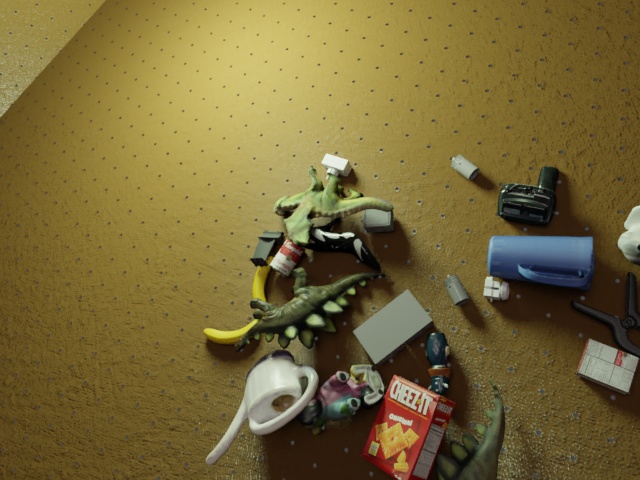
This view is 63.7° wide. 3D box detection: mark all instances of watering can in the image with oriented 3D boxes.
[{"bbox_3d":[-0.158,0.424,1.353,0.347,0.102,0.228,-33,27,4],"label":"watering can"}]

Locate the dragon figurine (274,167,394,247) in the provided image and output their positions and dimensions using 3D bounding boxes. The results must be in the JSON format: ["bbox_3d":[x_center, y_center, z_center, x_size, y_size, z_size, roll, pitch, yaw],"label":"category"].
[{"bbox_3d":[0.005,-0.077,1.527,0.414,0.244,0.120,28,-12,45],"label":"dragon figurine"}]

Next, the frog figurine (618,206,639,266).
[{"bbox_3d":[0.799,-0.011,1.262,0.136,0.121,0.163,-27,26,17],"label":"frog figurine"}]
